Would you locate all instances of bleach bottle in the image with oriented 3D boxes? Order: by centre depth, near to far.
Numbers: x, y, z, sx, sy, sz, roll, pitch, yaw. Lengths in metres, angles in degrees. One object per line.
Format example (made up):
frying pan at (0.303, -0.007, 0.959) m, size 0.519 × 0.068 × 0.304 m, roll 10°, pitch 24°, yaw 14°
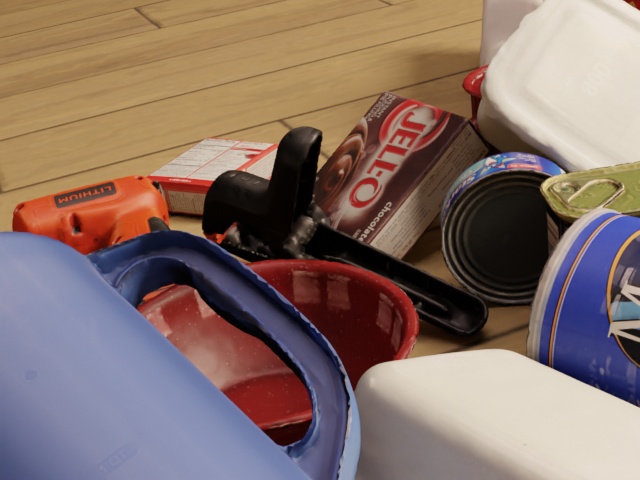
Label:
bleach bottle at (0.168, -0.171, 0.918) m, size 0.068 × 0.102 × 0.250 m, roll -6°, pitch 25°, yaw 16°

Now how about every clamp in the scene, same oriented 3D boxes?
clamp at (-0.004, 0.001, 0.641) m, size 0.036 × 0.164 × 0.210 m, roll -55°, pitch 23°, yaw -19°

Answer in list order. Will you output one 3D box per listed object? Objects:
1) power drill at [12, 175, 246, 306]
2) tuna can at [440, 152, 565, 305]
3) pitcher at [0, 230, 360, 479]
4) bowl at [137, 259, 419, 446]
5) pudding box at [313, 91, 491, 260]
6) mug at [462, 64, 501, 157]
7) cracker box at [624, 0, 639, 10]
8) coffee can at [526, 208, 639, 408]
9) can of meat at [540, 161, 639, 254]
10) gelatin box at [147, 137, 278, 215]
power drill at (-0.145, 0.027, 0.669) m, size 0.184 × 0.057 × 0.188 m, roll -13°, pitch 29°, yaw -17°
tuna can at (0.113, -0.007, 0.624) m, size 0.086 × 0.086 × 0.033 m, roll -5°, pitch 25°, yaw 7°
pitcher at (-0.057, 0.099, 0.372) m, size 0.243 × 0.149 × 0.144 m, roll 33°, pitch 20°, yaw 35°
bowl at (-0.028, 0.070, 0.545) m, size 0.162 × 0.055 × 0.162 m, roll -7°, pitch 26°, yaw 3°
pudding box at (0.045, -0.040, 0.709) m, size 0.113 × 0.039 × 0.090 m, roll -53°, pitch 37°, yaw -7°
mug at (0.141, -0.073, 0.752) m, size 0.117 × 0.081 × 0.093 m, roll -26°, pitch 31°, yaw -32°
cracker box at (0.281, -0.183, 0.782) m, size 0.072 × 0.214 × 0.164 m, roll -26°, pitch 32°, yaw -33°
coffee can at (0.178, 0.049, 0.472) m, size 0.141 × 0.103 × 0.102 m, roll 15°, pitch 35°, yaw 39°
can of meat at (0.174, 0.007, 0.579) m, size 0.102 × 0.084 × 0.057 m, roll -9°, pitch 26°, yaw -1°
gelatin box at (-0.082, -0.049, 0.833) m, size 0.073 × 0.030 × 0.089 m, roll 7°, pitch 30°, yaw 31°
